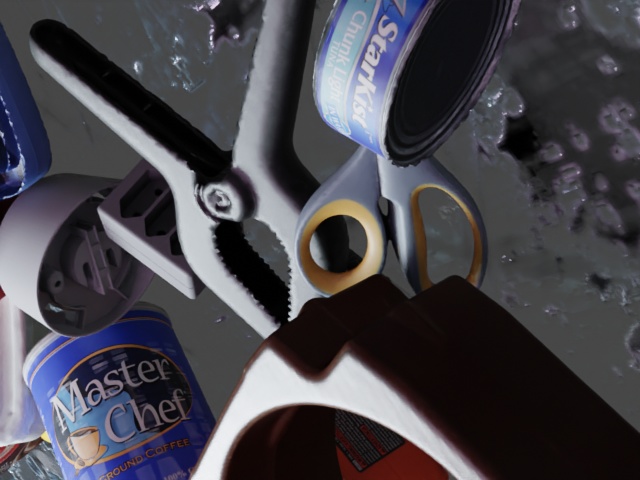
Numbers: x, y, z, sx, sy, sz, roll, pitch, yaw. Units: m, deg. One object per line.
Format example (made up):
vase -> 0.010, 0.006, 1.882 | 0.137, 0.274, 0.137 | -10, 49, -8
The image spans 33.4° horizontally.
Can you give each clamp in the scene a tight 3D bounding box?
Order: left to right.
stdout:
clamp -> -0.034, -0.033, 0.509 | 0.165, 0.036, 0.210 | -14, 113, 38

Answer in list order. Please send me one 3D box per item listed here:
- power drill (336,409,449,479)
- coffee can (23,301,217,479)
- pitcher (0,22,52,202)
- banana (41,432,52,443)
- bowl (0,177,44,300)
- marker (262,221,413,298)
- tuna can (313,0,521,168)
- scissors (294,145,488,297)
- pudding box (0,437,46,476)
power drill -> 0.015, 0.172, 0.647 | 0.184, 0.057, 0.188 | 47, 145, 22
coffee can -> -0.118, 0.125, 0.681 | 0.140, 0.102, 0.103 | 60, 153, 27
pitcher -> -0.244, -0.129, 0.587 | 0.145, 0.149, 0.243 | -110, 7, -56
banana -> -0.140, 0.149, 0.776 | 0.198, 0.037, 0.069 | 15, 128, 29
bowl -> -0.250, 0.004, 0.685 | 0.162, 0.161, 0.055 | 29, 133, 23
marker -> -0.004, 0.001, 0.551 | 0.121, 0.020, 0.020 | 39, 145, 11
tuna can -> 0.035, -0.071, 0.380 | 0.034, 0.086, 0.086 | 32, 143, 22
scissors -> 0.014, -0.048, 0.452 | 0.096, 0.016, 0.201 | -16, 119, 15
pudding box -> -0.235, 0.132, 0.845 | 0.039, 0.113, 0.090 | 38, 145, 16
